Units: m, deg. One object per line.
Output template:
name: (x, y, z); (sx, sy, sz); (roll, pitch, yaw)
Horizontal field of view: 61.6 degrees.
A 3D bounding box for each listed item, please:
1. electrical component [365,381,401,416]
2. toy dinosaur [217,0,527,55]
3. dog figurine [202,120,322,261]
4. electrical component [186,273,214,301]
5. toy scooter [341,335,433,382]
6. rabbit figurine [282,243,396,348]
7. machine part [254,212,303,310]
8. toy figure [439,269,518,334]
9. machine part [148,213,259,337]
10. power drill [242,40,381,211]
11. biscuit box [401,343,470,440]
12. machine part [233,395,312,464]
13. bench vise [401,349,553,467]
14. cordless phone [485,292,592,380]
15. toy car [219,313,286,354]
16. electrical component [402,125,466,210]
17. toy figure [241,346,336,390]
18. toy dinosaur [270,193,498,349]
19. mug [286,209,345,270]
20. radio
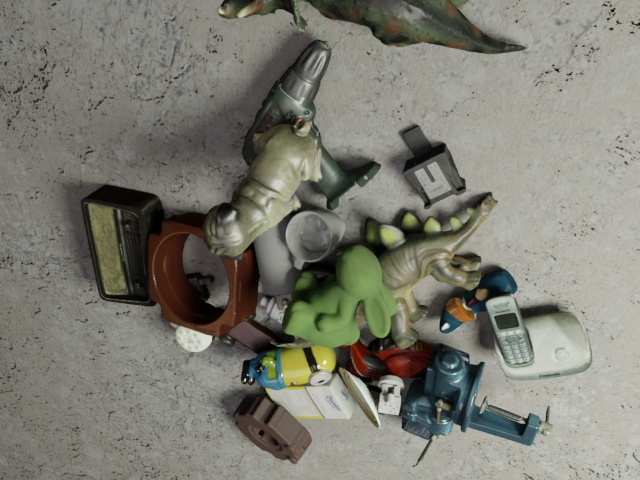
electrical component: (0.120, 0.321, 1.094); (0.102, 0.045, 0.078); (13, 150, 12)
toy dinosaur: (0.070, -0.298, 0.667); (0.405, 0.192, 0.131); (17, 124, 8)
dog figurine: (-0.082, -0.075, 0.758); (0.121, 0.190, 0.172); (21, 123, 9)
electrical component: (-0.251, 0.099, 1.083); (0.094, 0.021, 0.063); (-12, 115, 20)
toy scooter: (0.110, 0.211, 1.003); (0.184, 0.075, 0.135); (-20, 129, 30)
rabbit figurine: (0.041, 0.089, 0.824); (0.159, 0.121, 0.170); (34, 122, 1)
machine part: (-0.075, 0.005, 0.925); (0.079, 0.079, 0.243); (-5, 101, 18)
toy figure: (0.263, 0.107, 0.919); (0.064, 0.058, 0.154); (33, 122, -31)
machine part: (-0.212, 0.060, 0.981); (0.202, 0.087, 0.200); (12, 109, 23)
power drill: (-0.003, -0.158, 0.833); (0.207, 0.086, 0.232); (41, 123, -13)
biscuit box: (0.220, 0.296, 1.038); (0.063, 0.059, 0.202); (21, 122, 2)
machine part: (-0.107, 0.411, 1.168); (0.180, 0.056, 0.179); (23, 141, 20)
bench vise: (0.261, 0.292, 0.911); (0.241, 0.129, 0.223); (15, 121, 21)
cordless phone: (0.352, 0.140, 0.876); (0.147, 0.089, 0.184); (-14, 125, 23)
toy car: (-0.110, 0.208, 1.087); (0.202, 0.053, 0.089); (34, 102, -6)
electrical component: (0.168, -0.115, 0.828); (0.075, 0.048, 0.119); (-22, 112, 25)
toy figure: (-0.059, 0.237, 1.025); (0.180, 0.082, 0.089); (-6, 98, 9)
toy dinosaur: (0.107, 0.078, 0.919); (0.198, 0.105, 0.471); (43, 109, -2)
mug: (-0.002, -0.003, 0.896); (0.081, 0.107, 0.109); (26, 110, 18)
radio: (-0.368, 0.016, 1.039); (0.131, 0.073, 0.229); (9, 121, 11)
